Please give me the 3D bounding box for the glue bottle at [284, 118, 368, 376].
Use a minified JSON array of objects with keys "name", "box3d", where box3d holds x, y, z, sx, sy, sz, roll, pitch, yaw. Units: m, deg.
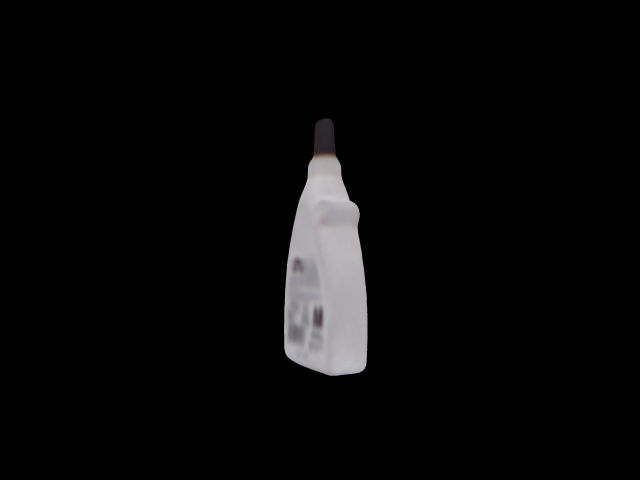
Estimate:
[{"name":"glue bottle","box3d":[0.004,0.001,0.400,0.037,0.173,0.078,0,0,-28]}]
